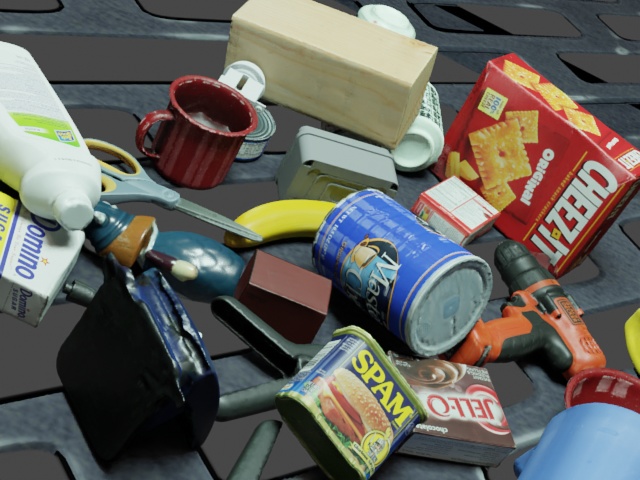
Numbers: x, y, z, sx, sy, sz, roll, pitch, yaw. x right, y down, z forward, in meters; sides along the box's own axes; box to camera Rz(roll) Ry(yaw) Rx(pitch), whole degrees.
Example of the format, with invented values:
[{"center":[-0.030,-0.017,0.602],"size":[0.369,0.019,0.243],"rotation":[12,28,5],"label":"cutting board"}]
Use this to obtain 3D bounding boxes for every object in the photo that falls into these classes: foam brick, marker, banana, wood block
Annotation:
[{"center":[-0.035,0.054,0.956],"size":[0.078,0.053,0.051],"rotation":[24,35,-9],"label":"foam brick"},{"center":[-0.155,0.063,0.878],"size":[0.121,0.020,0.020],"rotation":[26,35,-19],"label":"marker"},{"center":[-0.008,-0.011,1.069],"size":[0.197,0.037,0.070],"rotation":[9,40,-27],"label":"banana"},{"center":[0.010,-0.189,1.157],"size":[0.206,0.090,0.090],"rotation":[23,41,11],"label":"wood block"}]

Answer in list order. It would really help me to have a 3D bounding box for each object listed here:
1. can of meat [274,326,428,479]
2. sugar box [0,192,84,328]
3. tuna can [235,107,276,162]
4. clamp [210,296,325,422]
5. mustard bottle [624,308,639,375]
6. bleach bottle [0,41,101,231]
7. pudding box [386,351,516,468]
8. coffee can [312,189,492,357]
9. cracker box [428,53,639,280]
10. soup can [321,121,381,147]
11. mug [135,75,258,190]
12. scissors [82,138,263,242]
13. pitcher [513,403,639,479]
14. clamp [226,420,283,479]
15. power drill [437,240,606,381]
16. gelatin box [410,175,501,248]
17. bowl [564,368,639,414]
[{"center":[0.023,0.135,0.856],"size":[0.083,0.058,0.102],"rotation":[-42,100,-30],"label":"can of meat"},{"center":[-0.287,-0.006,0.860],"size":[0.176,0.048,0.093],"rotation":[24,35,-6],"label":"sugar box"},{"center":[-0.093,-0.124,1.150],"size":[0.086,0.034,0.086],"rotation":[19,37,-15],"label":"tuna can"},{"center":[-0.023,0.123,0.894],"size":[0.171,0.039,0.120],"rotation":[24,49,-12],"label":"clamp"},{"center":[0.435,0.132,1.188],"size":[0.191,0.058,0.096],"rotation":[12,39,-24],"label":"mustard bottle"},{"center":[-0.261,-0.090,0.927],"size":[0.102,0.068,0.251],"rotation":[2,34,-37],"label":"bleach bottle"},{"center":[0.110,0.151,0.951],"size":[0.113,0.039,0.090],"rotation":[11,39,-25],"label":"pudding box"},{"center":[0.075,0.028,0.992],"size":[0.102,0.103,0.140],"rotation":[-8,34,-41],"label":"coffee can"},{"center":[0.247,-0.085,1.231],"size":[0.214,0.164,0.071],"rotation":[43,39,19],"label":"cracker box"},{"center":[0.035,-0.129,1.219],"size":[0.068,0.069,0.102],"rotation":[18,37,-16],"label":"soup can"},{"center":[-0.129,-0.103,1.059],"size":[0.117,0.082,0.093],"rotation":[-5,48,-39],"label":"mug"},{"center":[-0.159,-0.034,0.993],"size":[0.202,0.016,0.096],"rotation":[33,40,16],"label":"scissors"},{"center":[0.201,0.242,0.820],"size":[0.145,0.149,0.242],"rotation":[43,40,8],"label":"pitcher"},{"center":[-0.055,0.220,0.751],"size":[0.209,0.036,0.165],"rotation":[-17,54,-46],"label":"clamp"},{"center":[0.184,0.070,1.087],"size":[0.187,0.057,0.184],"rotation":[0,45,-35],"label":"power drill"},{"center":[0.155,-0.032,1.217],"size":[0.073,0.030,0.089],"rotation":[40,34,15],"label":"gelatin box"},{"center":[0.287,0.198,1.003],"size":[0.162,0.055,0.162],"rotation":[19,37,-15],"label":"bowl"}]
